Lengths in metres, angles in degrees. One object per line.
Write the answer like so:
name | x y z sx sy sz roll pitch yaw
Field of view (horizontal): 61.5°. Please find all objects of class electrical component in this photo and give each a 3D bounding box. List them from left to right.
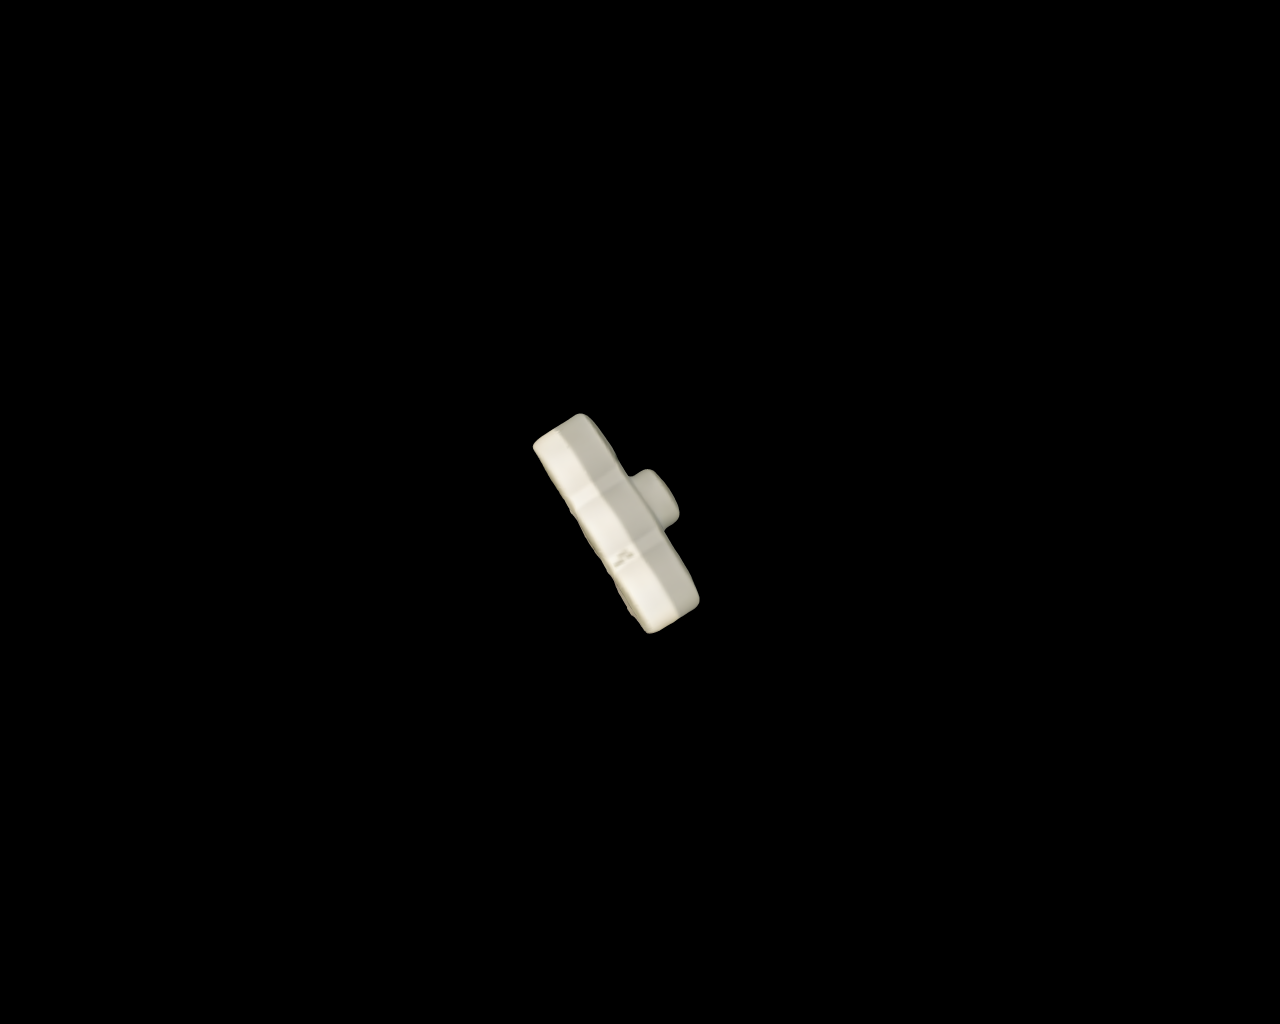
electrical component | 0.001 -0.003 0.650 0.074 0.138 0.052 -31 -7 -5
